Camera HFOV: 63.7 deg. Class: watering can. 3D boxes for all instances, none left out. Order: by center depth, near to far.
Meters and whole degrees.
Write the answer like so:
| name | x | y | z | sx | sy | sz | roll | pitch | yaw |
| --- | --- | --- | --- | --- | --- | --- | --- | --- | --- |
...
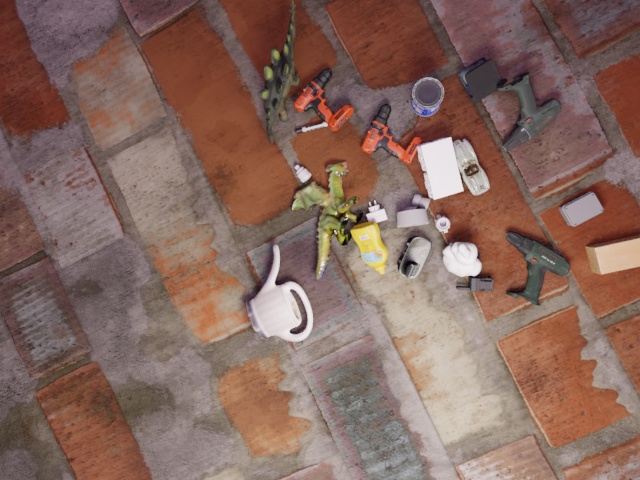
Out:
| name | x | y | z | sx | sy | sz | roll | pitch | yaw |
| --- | --- | --- | --- | --- | --- | --- | --- | --- | --- |
| watering can | -0.163 | 0.208 | 1.826 | 0.223 | 0.104 | 0.348 | -25 | 88 | 9 |

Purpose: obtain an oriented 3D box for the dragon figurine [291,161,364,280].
| name | x | y | z | sx | sy | sz | roll | pitch | yaw |
| --- | --- | --- | --- | --- | --- | --- | --- | --- | --- |
| dragon figurine | 0.006 | -0.092 | 1.821 | 0.245 | 0.121 | 0.409 | 32 | 93 | 23 |

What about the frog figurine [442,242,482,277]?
| name | x | y | z | sx | sy | sz | roll | pitch | yaw |
| --- | --- | --- | --- | --- | --- | --- | --- | --- | --- |
| frog figurine | 0.475 | 0.066 | 1.707 | 0.138 | 0.160 | 0.122 | 42 | 99 | 4 |
